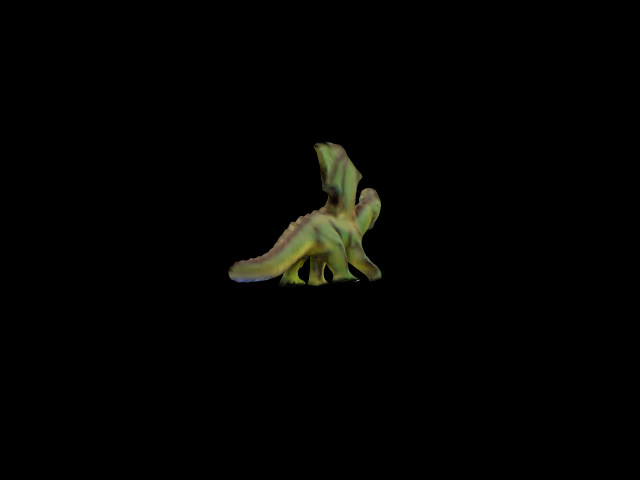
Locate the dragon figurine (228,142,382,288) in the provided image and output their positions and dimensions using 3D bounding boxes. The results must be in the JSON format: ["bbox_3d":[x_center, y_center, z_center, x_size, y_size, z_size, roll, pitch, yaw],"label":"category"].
[{"bbox_3d":[0.003,-0.043,0.850,0.122,0.244,0.409,-5,-9,32],"label":"dragon figurine"}]
